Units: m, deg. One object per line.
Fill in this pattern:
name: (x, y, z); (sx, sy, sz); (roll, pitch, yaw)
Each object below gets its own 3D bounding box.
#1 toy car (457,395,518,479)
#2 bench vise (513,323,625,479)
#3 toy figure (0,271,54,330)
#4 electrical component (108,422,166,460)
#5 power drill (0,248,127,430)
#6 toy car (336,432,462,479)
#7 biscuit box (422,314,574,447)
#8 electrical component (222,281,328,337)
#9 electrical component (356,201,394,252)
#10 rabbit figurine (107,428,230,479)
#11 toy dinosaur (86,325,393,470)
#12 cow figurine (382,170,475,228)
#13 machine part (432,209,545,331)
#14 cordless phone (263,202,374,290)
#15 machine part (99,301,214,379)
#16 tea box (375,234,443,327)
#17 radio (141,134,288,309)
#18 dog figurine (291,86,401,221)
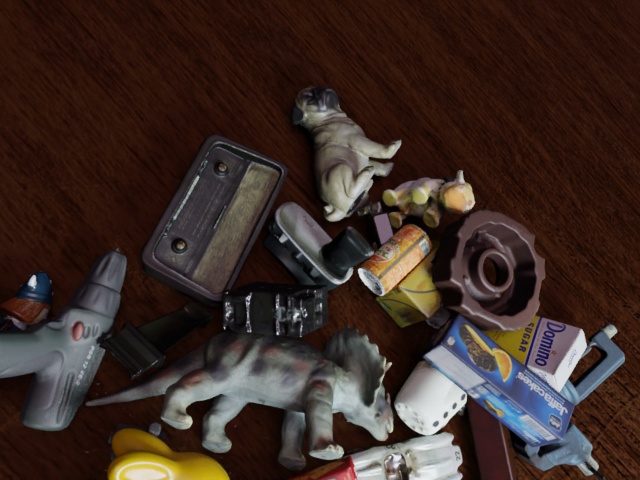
toy car: (0.256, 0.307, 0.790); (0.053, 0.089, 0.202); (14, 64, -57)
bench vise: (0.382, 0.229, 0.826); (0.240, 0.128, 0.224); (-39, 67, -6)
toy figure: (-0.380, 0.108, 0.657); (0.057, 0.064, 0.154); (54, 54, -35)
electrical component: (-0.223, 0.245, 0.651); (0.063, 0.094, 0.021); (18, 40, -13)
power drill: (-0.324, 0.098, 0.616); (0.086, 0.207, 0.232); (9, 77, 16)
toy car: (0.112, 0.321, 0.754); (0.202, 0.056, 0.073); (-5, 74, -19)
biscuit box: (0.244, 0.193, 0.739); (0.203, 0.059, 0.063); (39, 55, 4)
electrical component: (-0.053, 0.089, 0.729); (0.115, 0.134, 0.058); (3, 93, 18)
electrical component: (0.087, -0.013, 0.841); (0.045, 0.078, 0.102); (-13, 87, -9)
rabbit figurine: (-0.191, 0.291, 0.603); (0.173, 0.122, 0.162); (-24, 102, -14)
toy dinosaur: (-0.074, 0.181, 0.710); (0.405, 0.131, 0.192); (17, 49, -4)
cow figurine: (0.185, -0.067, 0.842); (0.098, 0.167, 0.068); (-30, 108, -33)
machine part: (0.245, 0.045, 0.782); (0.179, 0.056, 0.179); (5, 78, -23)
cordless phone: (-0.002, -0.003, 0.750); (0.089, 0.184, 0.146); (-42, 90, -20)
machine part: (-0.204, 0.122, 0.691); (0.084, 0.039, 0.139); (30, 35, 27)
tea box: (0.177, 0.052, 0.839); (0.169, 0.098, 0.068); (-40, 88, -23)
radio: (-0.151, -0.031, 0.769); (0.131, 0.073, 0.229); (27, 66, -9)
dog figurine: (0.007, -0.140, 0.855); (0.191, 0.121, 0.172); (36, 62, 11)
